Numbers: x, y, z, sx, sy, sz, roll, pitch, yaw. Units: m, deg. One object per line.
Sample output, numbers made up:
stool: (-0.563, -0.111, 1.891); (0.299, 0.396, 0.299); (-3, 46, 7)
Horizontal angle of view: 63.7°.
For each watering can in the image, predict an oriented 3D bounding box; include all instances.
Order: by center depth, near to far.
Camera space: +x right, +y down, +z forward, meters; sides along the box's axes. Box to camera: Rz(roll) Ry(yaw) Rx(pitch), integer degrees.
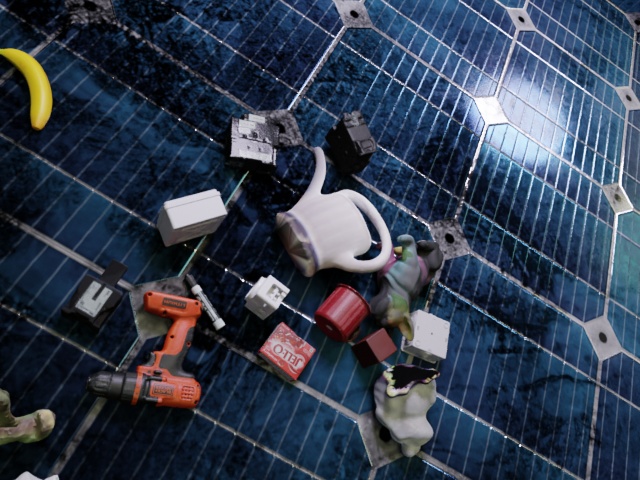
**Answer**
watering can: (0.003, -0.056, 1.111); (0.226, 0.101, 0.353); (-21, 58, -23)

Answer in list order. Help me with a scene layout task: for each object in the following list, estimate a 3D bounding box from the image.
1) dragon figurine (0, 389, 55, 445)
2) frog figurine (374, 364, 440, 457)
dragon figurine: (-0.510, 0.220, 0.643); (0.242, 0.403, 0.125); (-26, 59, 8)
frog figurine: (0.174, 0.334, 1.021); (0.139, 0.123, 0.157); (-22, 114, -39)
